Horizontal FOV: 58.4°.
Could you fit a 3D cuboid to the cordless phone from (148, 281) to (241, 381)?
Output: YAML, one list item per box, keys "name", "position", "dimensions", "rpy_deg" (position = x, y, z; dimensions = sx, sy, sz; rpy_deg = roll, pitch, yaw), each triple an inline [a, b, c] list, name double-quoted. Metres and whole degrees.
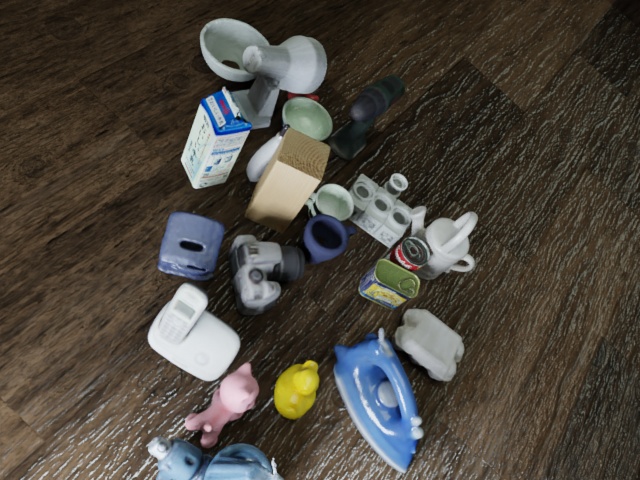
- name: "cordless phone"
  position: [-0.193, 0.145, 0.934]
  dimensions: [0.148, 0.184, 0.094]
  rpy_deg: [32, 54, -6]

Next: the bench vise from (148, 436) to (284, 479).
- name: "bench vise"
  position: [-0.146, 0.348, 0.821]
  dimensions: [0.208, 0.219, 0.121]
  rpy_deg: [15, 57, -17]

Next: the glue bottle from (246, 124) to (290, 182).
- name: "glue bottle"
  position: [-0.093, -0.182, 1.172]
  dimensions: [0.078, 0.173, 0.037]
  rpy_deg: [-14, 69, -31]

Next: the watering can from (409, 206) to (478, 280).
- name: "watering can"
  position: [0.263, 0.000, 1.229]
  dimensions: [0.173, 0.193, 0.101]
  rpy_deg: [22, 56, -13]

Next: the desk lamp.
- name: "desk lamp"
  position: [-0.110, -0.338, 1.226]
  dimensions: [0.204, 0.213, 0.118]
  rpy_deg: [-20, 73, -33]

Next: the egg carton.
- name: "egg carton"
  position: [0.221, 0.212, 1.167]
  dimensions: [0.150, 0.069, 0.107]
  rpy_deg: [37, 54, -3]

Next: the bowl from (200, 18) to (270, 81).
- name: "bowl"
  position: [-0.199, -0.423, 1.317]
  dimensions: [0.168, 0.074, 0.167]
  rpy_deg: [12, 59, -20]

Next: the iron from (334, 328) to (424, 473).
- name: "iron"
  position: [0.129, 0.286, 1.037]
  dimensions: [0.119, 0.141, 0.258]
  rpy_deg: [-15, 70, -31]

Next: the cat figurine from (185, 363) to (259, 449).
- name: "cat figurine"
  position: [-0.148, 0.266, 0.929]
  dimensions: [0.067, 0.117, 0.128]
  rpy_deg: [43, 54, 2]

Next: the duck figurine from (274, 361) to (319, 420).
- name: "duck figurine"
  position: [-0.033, 0.260, 1.008]
  dimensions: [0.077, 0.086, 0.104]
  rpy_deg: [29, 54, -8]

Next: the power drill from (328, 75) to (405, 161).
- name: "power drill"
  position: [0.101, -0.277, 1.297]
  dimensions: [0.075, 0.208, 0.230]
  rpy_deg: [41, 54, 1]

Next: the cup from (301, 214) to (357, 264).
- name: "cup"
  position: [0.011, 0.004, 1.167]
  dimensions: [0.118, 0.094, 0.091]
  rpy_deg: [-13, 69, -31]

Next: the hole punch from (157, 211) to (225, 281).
- name: "hole punch"
  position: [-0.233, 0.012, 1.047]
  dimensions: [0.109, 0.091, 0.101]
  rpy_deg: [14, 58, -18]

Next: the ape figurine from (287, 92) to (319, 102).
- name: "ape figurine"
  position: [-0.032, -0.362, 1.353]
  dimensions: [0.076, 0.092, 0.077]
  rpy_deg: [-4, 65, -27]

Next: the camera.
- name: "camera"
  position: [-0.093, 0.057, 1.083]
  dimensions: [0.137, 0.100, 0.143]
  rpy_deg: [-1, 64, -26]
